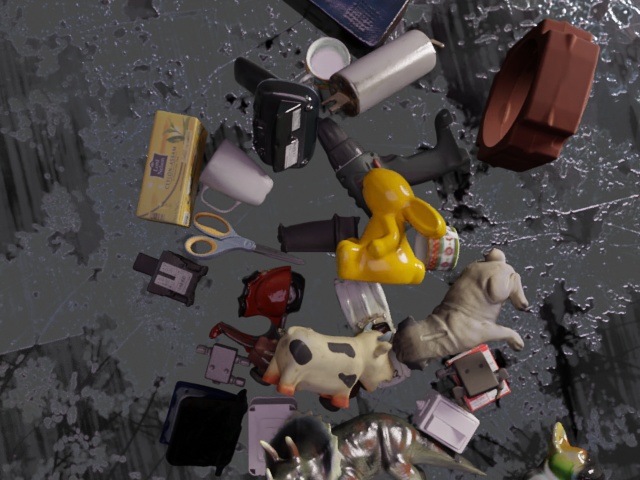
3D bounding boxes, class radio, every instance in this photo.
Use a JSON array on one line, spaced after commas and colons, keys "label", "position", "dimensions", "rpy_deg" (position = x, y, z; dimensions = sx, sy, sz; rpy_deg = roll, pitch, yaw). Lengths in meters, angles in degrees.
[{"label": "radio", "position": [0.032, -0.420, 0.894], "dimensions": [0.229, 0.073, 0.131], "rpy_deg": [38, 87, -1]}]

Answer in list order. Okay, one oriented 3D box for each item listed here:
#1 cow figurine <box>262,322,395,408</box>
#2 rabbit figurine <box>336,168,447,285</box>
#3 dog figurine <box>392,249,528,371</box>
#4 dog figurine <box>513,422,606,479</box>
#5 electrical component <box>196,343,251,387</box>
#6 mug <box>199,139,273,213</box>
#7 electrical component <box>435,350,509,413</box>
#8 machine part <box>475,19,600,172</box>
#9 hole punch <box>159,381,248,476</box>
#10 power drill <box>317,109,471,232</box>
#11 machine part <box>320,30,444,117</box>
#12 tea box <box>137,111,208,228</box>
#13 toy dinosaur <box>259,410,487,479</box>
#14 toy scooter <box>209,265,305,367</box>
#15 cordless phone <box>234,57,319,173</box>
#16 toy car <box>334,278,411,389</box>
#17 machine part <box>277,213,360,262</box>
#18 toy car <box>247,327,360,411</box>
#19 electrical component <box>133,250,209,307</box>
[{"label": "cow figurine", "position": [0.026, 0.175, 0.793], "dimensions": [0.195, 0.086, 0.127], "rpy_deg": [19, 88, -26]}, {"label": "rabbit figurine", "position": [0.103, -0.022, 0.803], "dimensions": [0.163, 0.122, 0.173], "rpy_deg": [2, 87, 21]}, {"label": "dog figurine", "position": [0.205, 0.106, 0.830], "dimensions": [0.190, 0.121, 0.172], "rpy_deg": [-4, 87, -17]}, {"label": "dog figurine", "position": [0.339, 0.399, 0.857], "dimensions": [0.219, 0.192, 0.108], "rpy_deg": [-47, 109, -31]}, {"label": "electrical component", "position": [-0.163, 0.206, 0.888], "dimensions": [0.094, 0.021, 0.063], "rpy_deg": [17, 88, -1]}, {"label": "mug", "position": [-0.137, -0.092, 0.873], "dimensions": [0.107, 0.081, 0.109], "rpy_deg": [31, 83, -10]}, {"label": "electrical component", "position": [0.246, 0.224, 0.859], "dimensions": [0.102, 0.045, 0.078], "rpy_deg": [-26, 60, -6]}, {"label": "machine part", "position": [0.328, -0.213, 0.828], "dimensions": [0.087, 0.201, 0.201], "rpy_deg": [16, 87, -3]}, {"label": "hole punch", "position": [-0.190, 0.293, 0.862], "dimensions": [0.115, 0.092, 0.142], "rpy_deg": [18, 84, -30]}, {"label": "power drill", "position": [0.127, -0.136, 0.881], "dimensions": [0.207, 0.086, 0.232], "rpy_deg": [-27, 90, -6]}, {"label": "machine part", "position": [0.101, -0.269, 0.867], "dimensions": [0.243, 0.079, 0.079], "rpy_deg": [-35, 89, -18]}, {"label": "tea box", "position": [-0.234, -0.109, 0.862], "dimensions": [0.068, 0.098, 0.169], "rpy_deg": [9, 86, -2]}, {"label": "toy dinosaur", "position": [0.076, 0.335, 0.827], "dimensions": [0.405, 0.131, 0.192], "rpy_deg": [-7, 83, -31]}, {"label": "toy scooter", "position": [-0.103, 0.123, 0.867], "dimensions": [0.135, 0.075, 0.183], "rpy_deg": [13, 91, -5]}, {"label": "cordless phone", "position": [-0.089, -0.208, 0.880], "dimensions": [0.089, 0.146, 0.184], "rpy_deg": [-27, 53, -31]}, {"label": "toy car", "position": [0.086, 0.142, 0.880], "dimensions": [0.073, 0.056, 0.201], "rpy_deg": [-21, 89, -2]}, {"label": "machine part", "position": [-0.002, -0.003, 0.894], "dimensions": [0.139, 0.039, 0.084], "rpy_deg": [0, 93, -3]}, {"label": "toy car", "position": [-0.018, 0.206, 0.844], "dimensions": [0.202, 0.053, 0.089], "rpy_deg": [29, 97, -28]}, {"label": "electrical component", "position": [-0.250, 0.054, 0.880], "dimensions": [0.119, 0.048, 0.075], "rpy_deg": [26, 87, -2]}]
